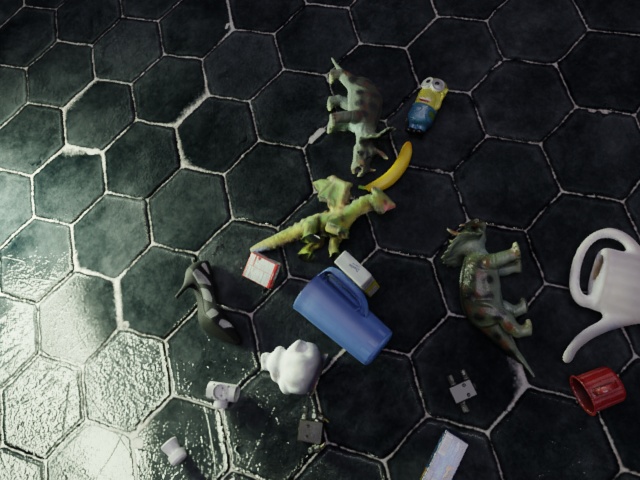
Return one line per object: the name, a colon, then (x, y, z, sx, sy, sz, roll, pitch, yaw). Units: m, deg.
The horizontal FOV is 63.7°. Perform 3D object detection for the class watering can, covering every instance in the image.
watering can: (0.698, 0.144, 1.209, 0.225, 0.102, 0.352, 15, 75, 14)

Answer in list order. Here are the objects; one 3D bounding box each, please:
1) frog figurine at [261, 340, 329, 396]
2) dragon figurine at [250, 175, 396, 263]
frog figurine: (-0.073, 0.314, 1.296, 0.159, 0.123, 0.137, 20, 97, 4)
dragon figurine: (0.004, -0.072, 1.430, 0.409, 0.120, 0.248, -2, 54, 24)
